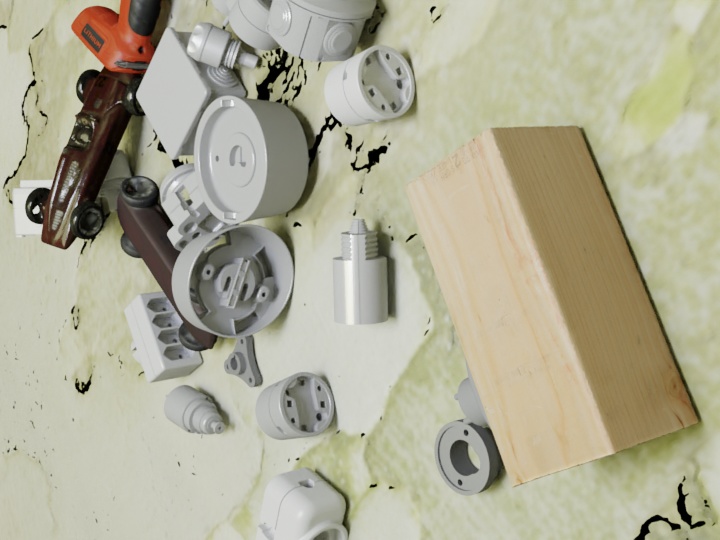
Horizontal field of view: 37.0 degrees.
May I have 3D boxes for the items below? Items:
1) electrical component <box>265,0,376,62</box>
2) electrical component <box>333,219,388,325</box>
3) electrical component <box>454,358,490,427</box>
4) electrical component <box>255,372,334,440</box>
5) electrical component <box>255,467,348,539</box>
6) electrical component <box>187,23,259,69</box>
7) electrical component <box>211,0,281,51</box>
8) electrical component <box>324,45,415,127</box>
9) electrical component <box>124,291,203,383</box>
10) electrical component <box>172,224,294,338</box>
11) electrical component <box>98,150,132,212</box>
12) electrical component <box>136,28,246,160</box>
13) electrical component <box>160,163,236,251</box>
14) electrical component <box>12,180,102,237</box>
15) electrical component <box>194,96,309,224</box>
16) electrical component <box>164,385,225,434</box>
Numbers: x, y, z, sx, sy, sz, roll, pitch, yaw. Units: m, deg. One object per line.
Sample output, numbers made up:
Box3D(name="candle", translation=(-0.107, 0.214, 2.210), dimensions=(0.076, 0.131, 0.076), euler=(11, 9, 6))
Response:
Box3D(name="electrical component", translation=(-0.032, -0.200, 0.833), dimensions=(0.080, 0.080, 0.051), euler=(49, 134, 33))
Box3D(name="electrical component", translation=(0.000, 0.000, 0.852), dimensions=(0.043, 0.043, 0.081), euler=(6, 100, 48))
Box3D(name="electrical component", translation=(0.096, 0.086, 0.754), dimensions=(0.079, 0.044, 0.077), euler=(-35, 69, 45))
Box3D(name="electrical component", translation=(-0.058, 0.119, 0.929), dimensions=(0.047, 0.055, 0.055), euler=(-24, 78, 52))
Box3D(name="electrical component", translation=(-0.050, 0.229, 0.935), dimensions=(0.059, 0.054, 0.095), euler=(32, 118, 42))
Box3D(name="electrical component", translation=(-0.120, -0.195, 0.954), dimensions=(0.035, 0.061, 0.035), euler=(-159, 90, -82))
Box3D(name="electrical component", translation=(-0.106, -0.244, 0.931), dimensions=(0.073, 0.052, 0.138), euler=(-46, 62, 43))
Box3D(name="electrical component", translation=(0.006, -0.138, 0.819), dimensions=(0.047, 0.055, 0.055), euler=(-8, 89, 52))
Box3D(name="electrical component", translation=(-0.210, 0.075, 1.099), dimensions=(0.076, 0.047, 0.083), euler=(-39, 67, 44))
Box3D(name="electrical component", translation=(-0.113, 0.010, 0.945), dimensions=(0.064, 0.099, 0.099), euler=(1, 96, 55))
Box3D(name="electrical component", translation=(-0.263, -0.093, 1.139), dimensions=(0.043, 0.043, 0.062), euler=(-20, 82, 48))
Box3D(name="electrical component", translation=(-0.158, -0.164, 1.004), dimensions=(0.099, 0.048, 0.099), euler=(58, 133, 25))
Box3D(name="electrical component", translation=(-0.151, -0.062, 1.002), dimensions=(0.078, 0.058, 0.057), euler=(-43, 56, 10))
Box3D(name="electrical component", translation=(-0.329, -0.070, 1.185), dimensions=(0.062, 0.096, 0.061), euler=(1, 97, 19))
Box3D(name="electrical component", translation=(-0.088, -0.095, 0.926), dimensions=(0.108, 0.060, 0.108), euler=(9, 102, 48))
Box3D(name="electrical component", translation=(-0.160, 0.142, 1.058), dimensions=(0.078, 0.040, 0.040), euler=(21, 111, 45))
